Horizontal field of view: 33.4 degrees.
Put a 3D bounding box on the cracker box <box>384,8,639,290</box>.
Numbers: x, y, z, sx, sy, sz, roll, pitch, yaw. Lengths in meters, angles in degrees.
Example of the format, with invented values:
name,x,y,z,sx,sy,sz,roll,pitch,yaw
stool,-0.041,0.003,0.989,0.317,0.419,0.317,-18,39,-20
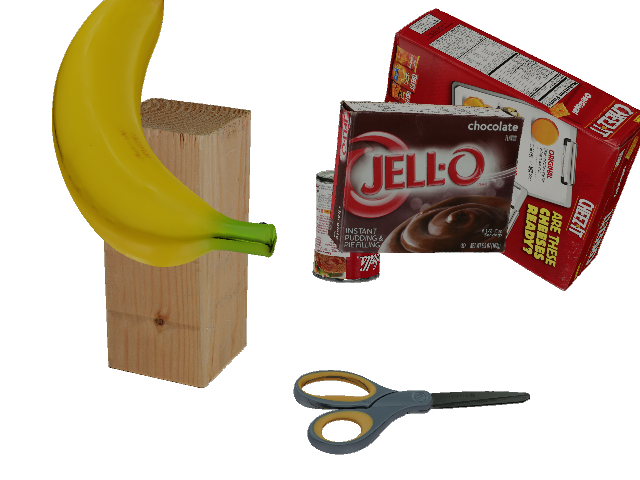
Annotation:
name,x,y,z,sx,sy,sz,roll,pitch,yaw
cracker box,0.155,-0.081,0.921,0.214,0.164,0.072,32,50,23

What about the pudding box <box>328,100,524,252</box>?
name,x,y,z,sx,sy,sz,roll,pitch,yaw
pudding box,0.065,-0.040,0.671,0.113,0.090,0.039,-1,21,-14

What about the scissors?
name,x,y,z,sx,sy,sz,roll,pitch,yaw
scissors,0.074,0.148,0.894,0.202,0.016,0.096,8,39,6

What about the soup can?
name,x,y,z,sx,sy,sz,roll,pitch,yaw
soup can,0.027,-0.015,1.065,0.068,0.102,0.068,1,13,-1

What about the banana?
name,x,y,z,sx,sy,sz,roll,pitch,yaw
banana,-0.080,-0.050,0.455,0.069,0.037,0.198,-8,46,-20

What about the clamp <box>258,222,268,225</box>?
name,x,y,z,sx,sy,sz,roll,pitch,yaw
clamp,-0.129,0.027,1.242,0.120,0.039,0.171,-6,37,19

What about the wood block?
name,x,y,z,sx,sy,sz,roll,pitch,yaw
wood block,-0.114,0.000,0.852,0.091,0.206,0.090,10,22,17
